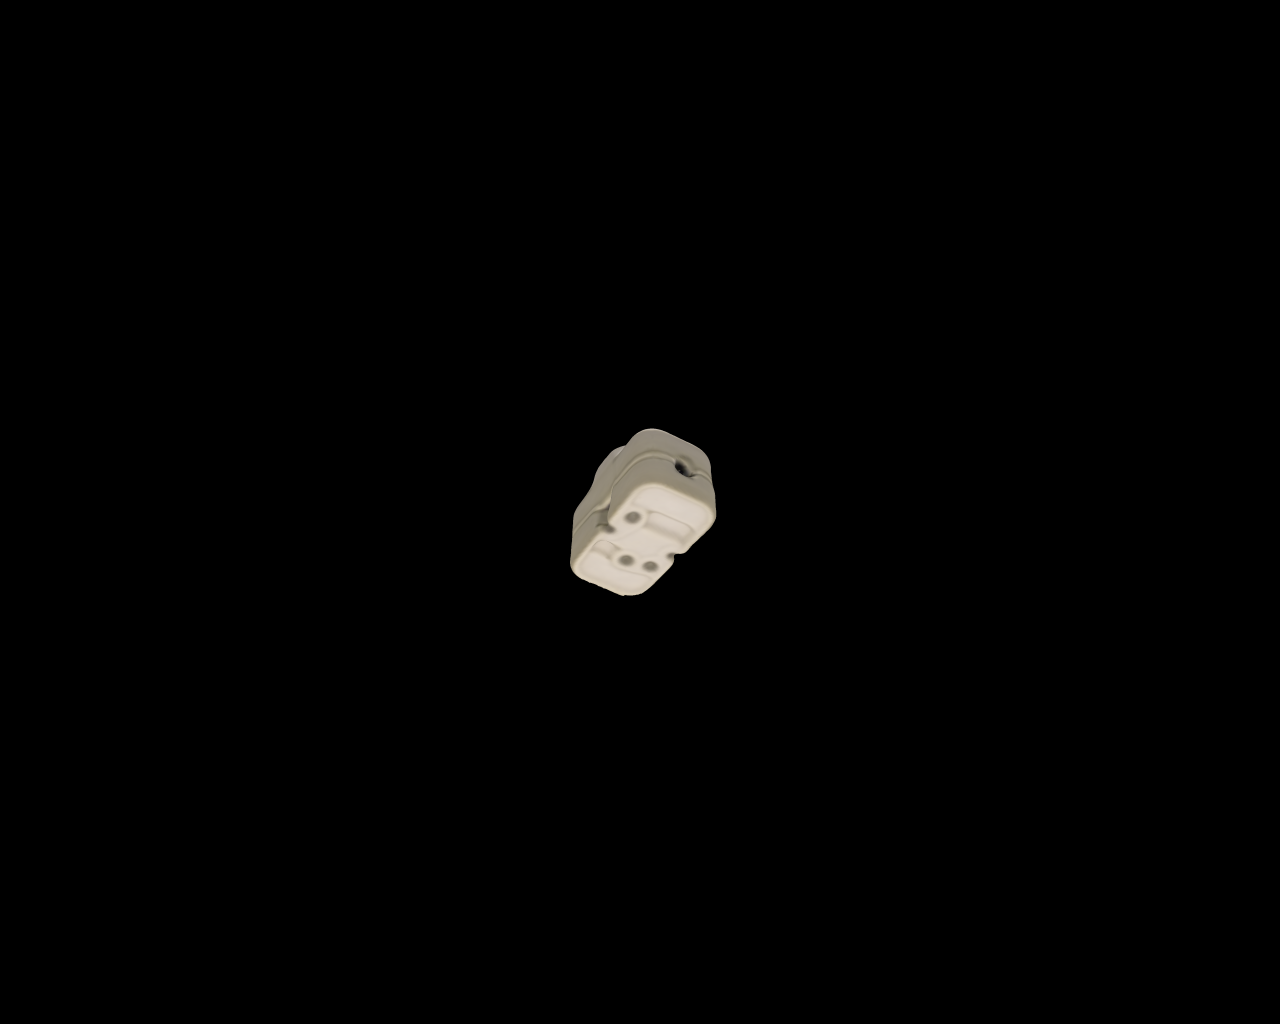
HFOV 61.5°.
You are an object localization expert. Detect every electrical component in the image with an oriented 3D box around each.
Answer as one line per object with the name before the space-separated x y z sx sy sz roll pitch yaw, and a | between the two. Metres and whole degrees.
electrical component | 0.001 -0.003 0.650 0.054 0.059 0.095 24 -50 -22
